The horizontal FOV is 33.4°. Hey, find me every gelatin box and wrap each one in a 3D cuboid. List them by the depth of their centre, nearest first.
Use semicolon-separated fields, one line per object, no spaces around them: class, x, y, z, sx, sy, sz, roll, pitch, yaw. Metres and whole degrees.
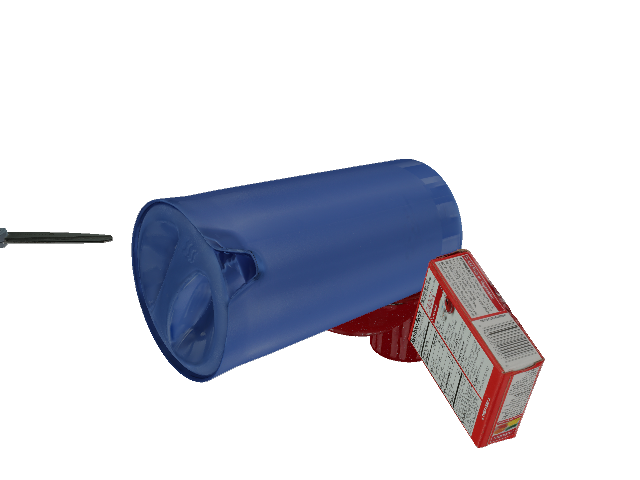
gelatin box;0.087;0.061;0.613;0.030;0.073;0.089;-14;49;-20

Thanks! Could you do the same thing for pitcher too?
pitcher;-0.017;0.012;0.824;0.242;0.145;0.149;-15;40;-34

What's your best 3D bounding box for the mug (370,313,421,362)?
mug;0.114;0.092;1.272;0.117;0.081;0.093;0;22;-8

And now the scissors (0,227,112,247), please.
scissors;-0.283;0.004;0.878;0.202;0.016;0.096;6;24;6

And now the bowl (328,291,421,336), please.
bowl;0.032;0.045;1.005;0.162;0.055;0.162;5;24;-3
